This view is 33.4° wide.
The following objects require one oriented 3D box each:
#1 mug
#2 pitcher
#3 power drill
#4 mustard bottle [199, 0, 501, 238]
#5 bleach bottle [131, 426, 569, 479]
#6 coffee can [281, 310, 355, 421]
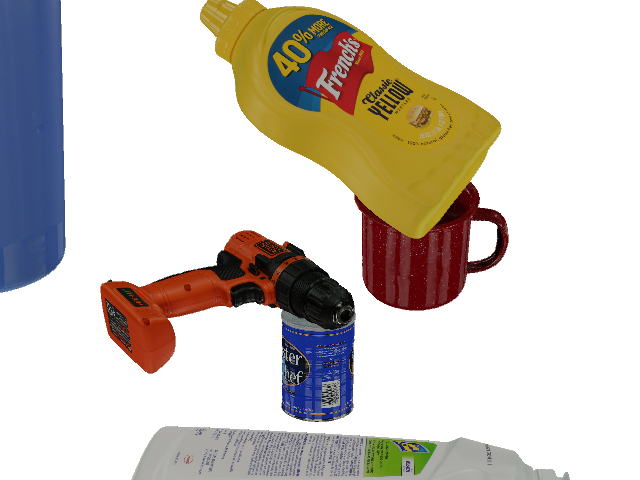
[{"bbox_3d":[0.085,-0.001,0.817,0.117,0.081,0.093,0,35,3],"label":"mug"},{"bbox_3d":[-0.232,-0.088,0.672,0.149,0.243,0.145,-3,26,-11],"label":"pitcher"},{"bbox_3d":[-0.085,0.056,0.946,0.187,0.057,0.185,-17,25,-29],"label":"power drill"},{"bbox_3d":[0.008,-0.088,0.642,0.192,0.096,0.058,35,-34,9],"label":"mustard bottle"},{"bbox_3d":[0.020,0.153,0.630,0.251,0.068,0.102,0,16,5],"label":"bleach bottle"},{"bbox_3d":[-0.003,0.166,1.484,0.103,0.140,0.103,0,17,0],"label":"coffee can"}]
